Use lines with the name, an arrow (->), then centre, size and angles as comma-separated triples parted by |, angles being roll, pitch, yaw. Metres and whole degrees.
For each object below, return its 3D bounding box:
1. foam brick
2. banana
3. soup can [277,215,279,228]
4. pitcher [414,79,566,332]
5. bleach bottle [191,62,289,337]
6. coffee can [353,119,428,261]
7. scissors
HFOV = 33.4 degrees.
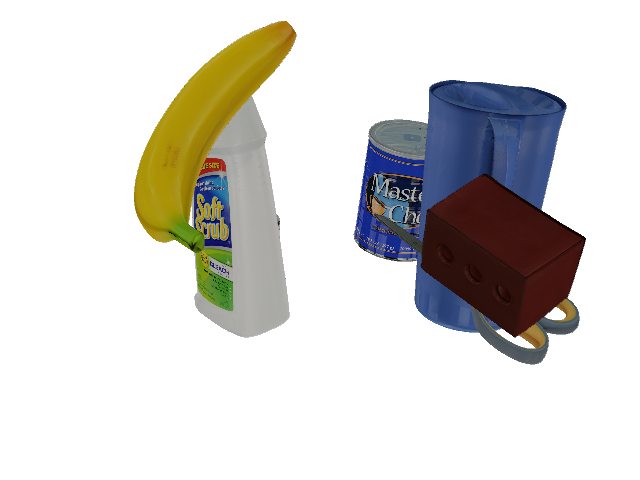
foam brick -> 0.106, 0.008, 0.630 | 0.051, 0.053, 0.078 | -32, 53, -30
banana -> -0.071, -0.066, 0.668 | 0.070, 0.197, 0.037 | 5, -37, 18
soup can -> -0.083, 0.019, 1.281 | 0.068, 0.102, 0.068 | 1, 25, -1
pitcher -> 0.161, -0.031, 1.067 | 0.148, 0.243, 0.145 | -16, 30, -42
bleach bottle -> -0.083, -0.041, 0.974 | 0.068, 0.251, 0.103 | -22, 31, -31
coffee can -> 0.099, -0.060, 1.275 | 0.102, 0.140, 0.103 | 6, 28, -3
scissors -> 0.131, 0.028, 0.871 | 0.096, 0.016, 0.202 | -10, 40, -25
